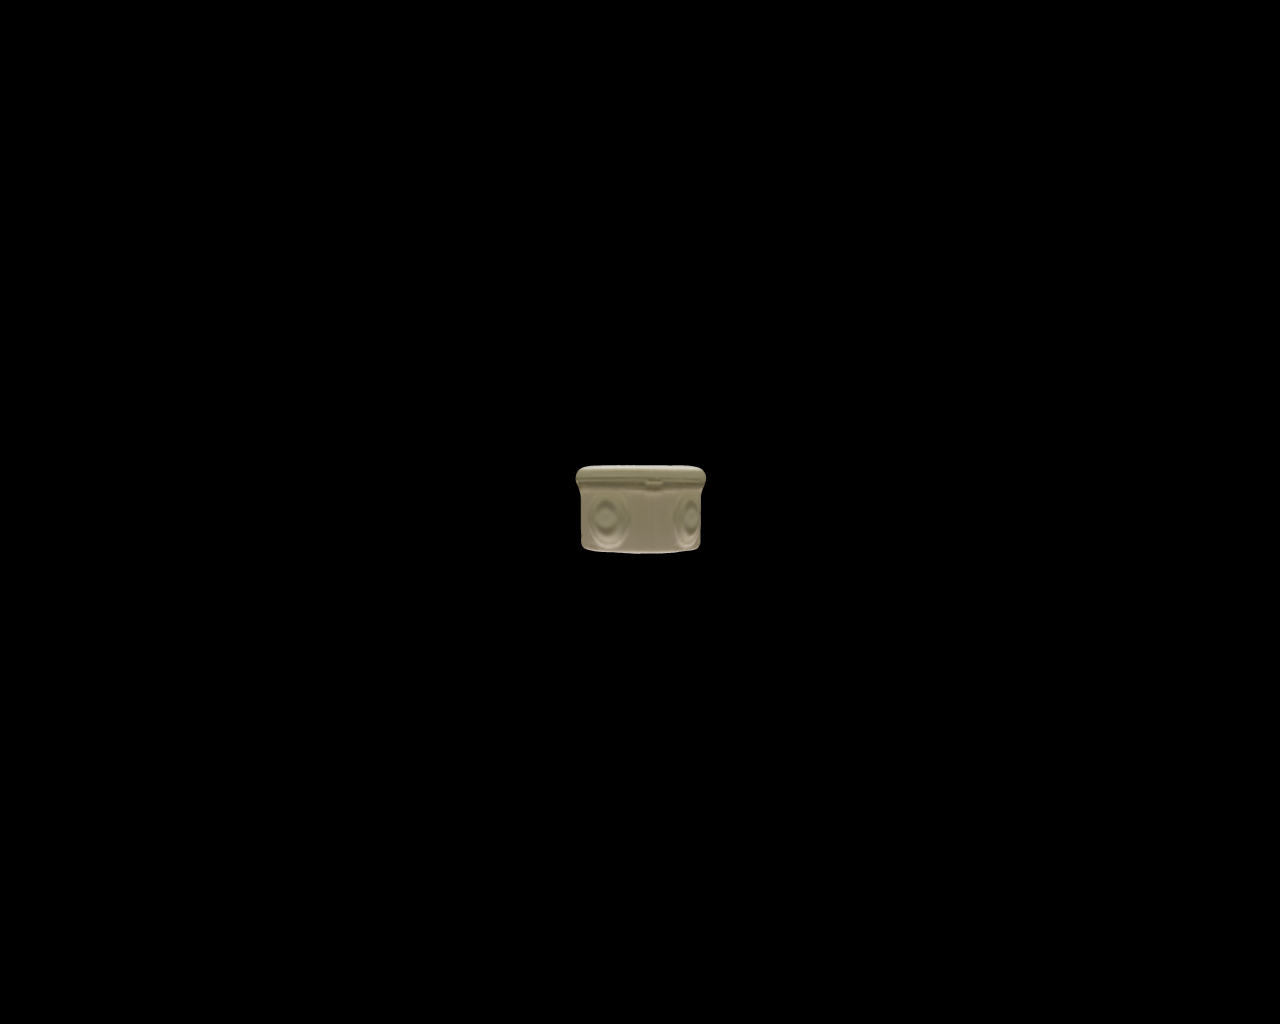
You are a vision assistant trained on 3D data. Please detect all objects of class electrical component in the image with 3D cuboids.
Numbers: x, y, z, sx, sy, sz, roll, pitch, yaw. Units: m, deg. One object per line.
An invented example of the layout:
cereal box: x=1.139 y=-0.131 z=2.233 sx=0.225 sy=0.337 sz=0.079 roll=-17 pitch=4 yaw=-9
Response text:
electrical component: x=0.001 y=-0.003 z=0.650 sx=0.080 sy=0.051 sz=0.080 roll=0 pitch=2 yaw=0
